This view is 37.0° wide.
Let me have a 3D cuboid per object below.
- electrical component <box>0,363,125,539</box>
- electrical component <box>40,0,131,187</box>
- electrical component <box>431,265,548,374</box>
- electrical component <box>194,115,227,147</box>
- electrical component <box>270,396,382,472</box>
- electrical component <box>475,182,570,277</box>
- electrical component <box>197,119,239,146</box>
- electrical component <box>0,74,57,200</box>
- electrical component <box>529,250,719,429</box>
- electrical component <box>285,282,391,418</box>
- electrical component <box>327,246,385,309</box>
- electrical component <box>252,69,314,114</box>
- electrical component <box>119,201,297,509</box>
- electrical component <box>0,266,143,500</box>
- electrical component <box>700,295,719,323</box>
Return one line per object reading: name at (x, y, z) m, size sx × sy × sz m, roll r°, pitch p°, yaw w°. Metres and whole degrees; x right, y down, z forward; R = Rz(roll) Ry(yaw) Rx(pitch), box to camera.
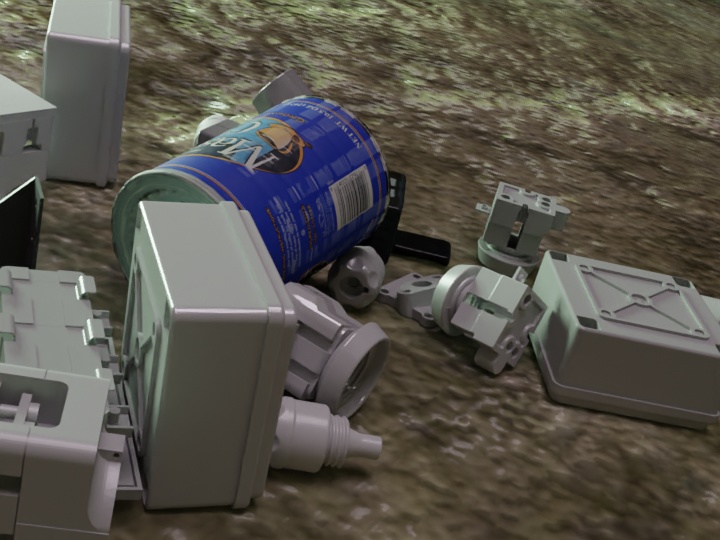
electrical component at (-0.121, 0.086, 0.403) m, size 0.056 × 0.089 × 0.050 m, roll 10°, pitch 27°, yaw -11°
electrical component at (-0.199, -0.131, 0.774) m, size 0.056 × 0.108 × 0.108 m, roll 5°, pitch 28°, yaw -15°
electrical component at (0.079, 0.025, 0.676) m, size 0.055 × 0.066 × 0.048 m, roll 26°, pitch -8°, yaw 37°
electrical component at (-0.112, -0.095, 0.833) m, size 0.035 × 0.035 × 0.061 m, roll 12°, pitch 29°, yaw -7°
electrical component at (-0.020, 0.083, 0.529) m, size 0.061 × 0.035 × 0.035 m, roll 11°, pitch 26°, yaw -12°
electrical component at (0.116, -0.029, 0.800) m, size 0.066 × 0.055 × 0.048 m, roll 18°, pitch 26°, yaw 4°
electrical component at (-0.081, -0.070, 0.764) m, size 0.047 × 0.065 × 0.077 m, roll 23°, pitch 27°, yaw 15°
electrical component at (-0.289, -0.103, 0.721) m, size 0.150 × 0.061 × 0.089 m, roll 30°, pitch 29°, yaw 28°
electrical component at (0.170, 0.042, 0.688) m, size 0.109 × 0.056 × 0.108 m, roll 12°, pitch 26°, yaw -8°
electrical component at (-0.021, 0.044, 0.574) m, size 0.057 × 0.058 × 0.078 m, roll 30°, pitch 5°, yaw 19°
electrical component at (0.000, 0.000, 0.705) m, size 0.035 × 0.035 × 0.061 m, roll 17°, pitch 24°, yaw 4°
electrical component at (-0.059, -0.108, 0.861) m, size 0.079 × 0.043 × 0.077 m, roll -40°, pitch 93°, yaw -19°
electrical component at (-0.076, 0.037, 0.505) m, size 0.056 × 0.108 × 0.108 m, roll 2°, pitch 29°, yaw -21°
electrical component at (-0.144, 0.052, 0.488) m, size 0.079 × 0.063 × 0.121 m, roll 5°, pitch 27°, yaw -23°
electrical component at (0.230, 0.031, 0.763) m, size 0.065 × 0.044 × 0.044 m, roll 28°, pitch 28°, yaw 34°
